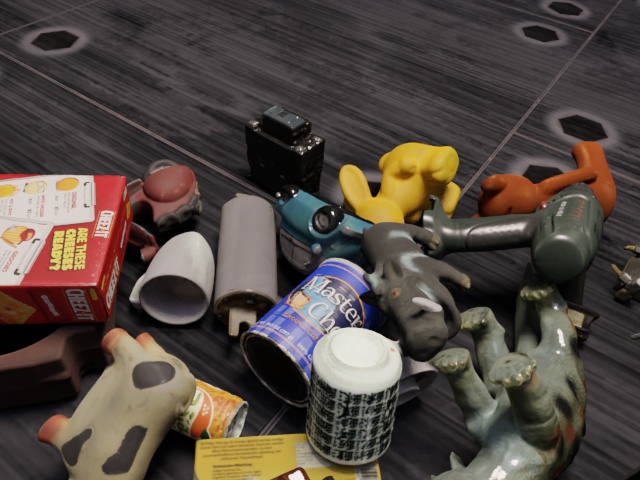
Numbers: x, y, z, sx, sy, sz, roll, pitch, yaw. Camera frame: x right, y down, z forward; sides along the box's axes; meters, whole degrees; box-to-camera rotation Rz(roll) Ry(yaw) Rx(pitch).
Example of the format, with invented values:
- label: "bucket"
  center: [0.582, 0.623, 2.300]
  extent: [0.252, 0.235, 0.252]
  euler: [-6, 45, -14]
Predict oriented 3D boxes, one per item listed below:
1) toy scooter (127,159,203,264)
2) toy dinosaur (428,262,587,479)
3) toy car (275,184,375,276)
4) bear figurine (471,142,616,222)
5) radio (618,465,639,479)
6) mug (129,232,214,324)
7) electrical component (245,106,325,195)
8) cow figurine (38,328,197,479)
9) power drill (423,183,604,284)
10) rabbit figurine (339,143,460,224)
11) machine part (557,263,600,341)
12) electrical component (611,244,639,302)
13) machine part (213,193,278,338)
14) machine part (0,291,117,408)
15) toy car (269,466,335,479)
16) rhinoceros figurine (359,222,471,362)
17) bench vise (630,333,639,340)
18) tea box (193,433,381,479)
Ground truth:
- label: "toy scooter"
  center: [-0.231, -0.033, 0.735]
  extent: [0.184, 0.075, 0.135]
  euler: [-33, 56, -28]
- label: "toy dinosaur"
  center: [0.211, 0.166, 0.546]
  extent: [0.131, 0.192, 0.405]
  euler: [-15, 9, 40]
- label: "toy car"
  center: [-0.001, -0.002, 0.703]
  extent: [0.162, 0.103, 0.109]
  euler: [29, 7, 39]
- label: "bear figurine"
  center: [0.321, -0.070, 0.797]
  extent: [0.196, 0.120, 0.132]
  euler: [2, 42, 4]
- label: "radio"
  center: [0.259, 0.245, 0.403]
  extent: [0.073, 0.229, 0.131]
  euler: [27, 54, 20]
- label: "mug"
  center: [-0.180, 0.045, 0.670]
  extent: [0.110, 0.080, 0.107]
  euler: [-23, 32, 19]
- label: "electrical component"
  center: [-0.054, -0.130, 0.805]
  extent: [0.115, 0.134, 0.058]
  euler: [29, 49, 24]
- label: "cow figurine"
  center: [-0.184, 0.192, 0.486]
  extent: [0.127, 0.085, 0.195]
  euler: [28, 78, 23]
- label: "power drill"
  center: [0.237, -0.018, 0.666]
  extent: [0.208, 0.085, 0.232]
  euler: [4, 25, 19]
- label: "rabbit figurine"
  center: [0.102, -0.058, 0.769]
  extent: [0.163, 0.121, 0.173]
  euler: [24, 67, 21]
- label: "machine part"
  center: [0.326, 0.070, 0.712]
  extent: [0.084, 0.039, 0.139]
  euler: [14, 47, 19]
- label: "electrical component"
  center: [0.440, 0.051, 0.734]
  extent: [0.078, 0.045, 0.102]
  euler: [35, 52, 28]
- label: "machine part"
  center: [-0.093, 0.024, 0.690]
  extent: [0.079, 0.079, 0.243]
  euler: [0, 45, -6]
- label: "machine part"
  center: [-0.340, 0.082, 0.605]
  extent: [0.201, 0.087, 0.201]
  euler: [-7, 46, -10]
- label: "toy car"
  center: [0.006, 0.277, 0.401]
  extent: [0.089, 0.053, 0.202]
  euler: [-19, 71, -11]
- label: "rhinoceros figurine"
  center: [0.092, 0.044, 0.554]
  extent: [0.112, 0.073, 0.190]
  euler: [25, 27, -25]
- label: "bench vise"
  center: [0.487, 0.069, 0.655]
  extent: [0.240, 0.129, 0.224]
  euler: [-3, 64, -34]
- label: "tea box"
  center: [-0.030, 0.237, 0.493]
  extent: [0.170, 0.068, 0.098]
  euler: [0, 45, -5]
